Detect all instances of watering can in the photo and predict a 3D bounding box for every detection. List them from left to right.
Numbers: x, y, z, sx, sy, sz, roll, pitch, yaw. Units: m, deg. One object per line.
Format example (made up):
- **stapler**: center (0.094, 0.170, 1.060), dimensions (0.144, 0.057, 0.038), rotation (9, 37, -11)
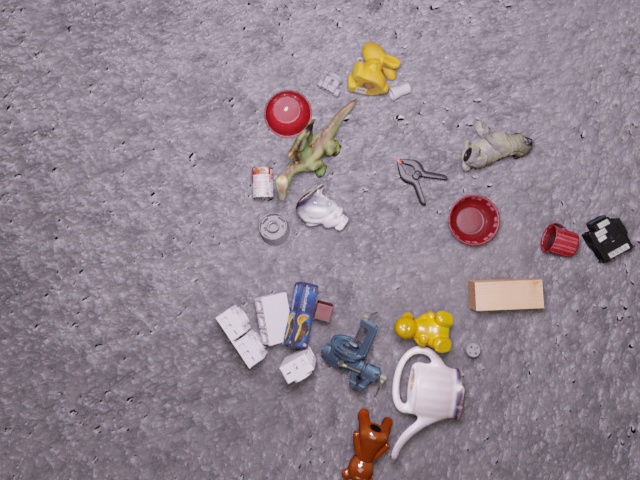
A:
- **watering can**: center (0.331, 0.507, 1.591), dimensions (0.224, 0.103, 0.349), rotation (7, 84, 2)

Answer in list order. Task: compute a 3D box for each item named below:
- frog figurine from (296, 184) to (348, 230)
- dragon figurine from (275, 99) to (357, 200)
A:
- **frog figurine**: center (0.005, -0.082, 1.639), dimensions (0.135, 0.125, 0.159), rotation (-34, 97, 33)
- **dragon figurine**: center (-0.015, -0.300, 1.592), dimensions (0.122, 0.242, 0.410), rotation (32, 91, 7)
